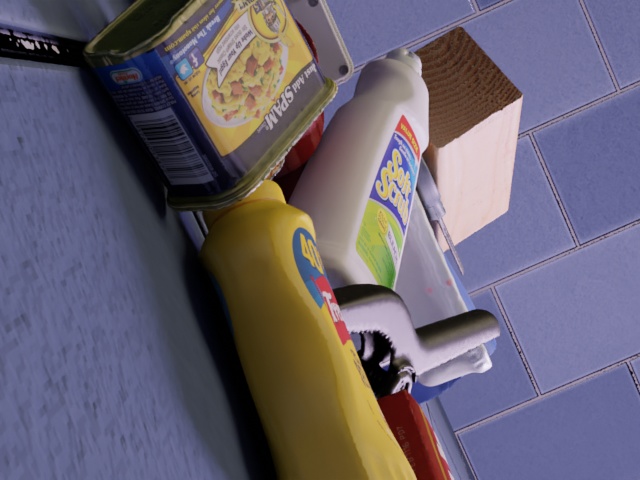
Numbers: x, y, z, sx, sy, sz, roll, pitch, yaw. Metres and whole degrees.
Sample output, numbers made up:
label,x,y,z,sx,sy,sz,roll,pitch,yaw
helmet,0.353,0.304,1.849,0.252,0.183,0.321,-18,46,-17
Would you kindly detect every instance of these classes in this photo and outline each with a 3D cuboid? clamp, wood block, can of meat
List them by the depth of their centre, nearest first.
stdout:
label,x,y,z,sx,sy,sz,roll,pitch,yaw
can of meat,-0.049,-0.077,0.491,0.102,0.058,0.084,-53,127,-35
clamp,0.034,0.095,0.640,0.036,0.164,0.209,16,-9,37
wood block,0.116,-0.083,0.966,0.091,0.090,0.206,53,-10,24

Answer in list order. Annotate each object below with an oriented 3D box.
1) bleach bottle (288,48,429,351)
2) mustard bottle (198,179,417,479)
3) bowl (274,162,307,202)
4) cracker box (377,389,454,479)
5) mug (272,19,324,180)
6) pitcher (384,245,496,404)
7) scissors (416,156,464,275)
label,x,y,z,sx,sy,sz,roll,pitch,yaw
bleach bottle,0.030,-0.047,0.732,0.102,0.068,0.250,62,35,-42
mustard bottle,-0.014,0.044,0.494,0.096,0.058,0.192,58,9,-65
bowl,-0.005,0.001,0.837,0.162,0.055,0.162,-24,91,-86
cracker box,0.075,0.210,0.586,0.164,0.072,0.213,-109,173,-49
mug,-0.040,-0.077,0.668,0.081,0.093,0.117,67,16,-70
pitcher,0.048,0.027,1.000,0.243,0.149,0.145,62,20,-10
scissors,0.096,-0.023,0.879,0.096,0.016,0.201,-105,169,-59
